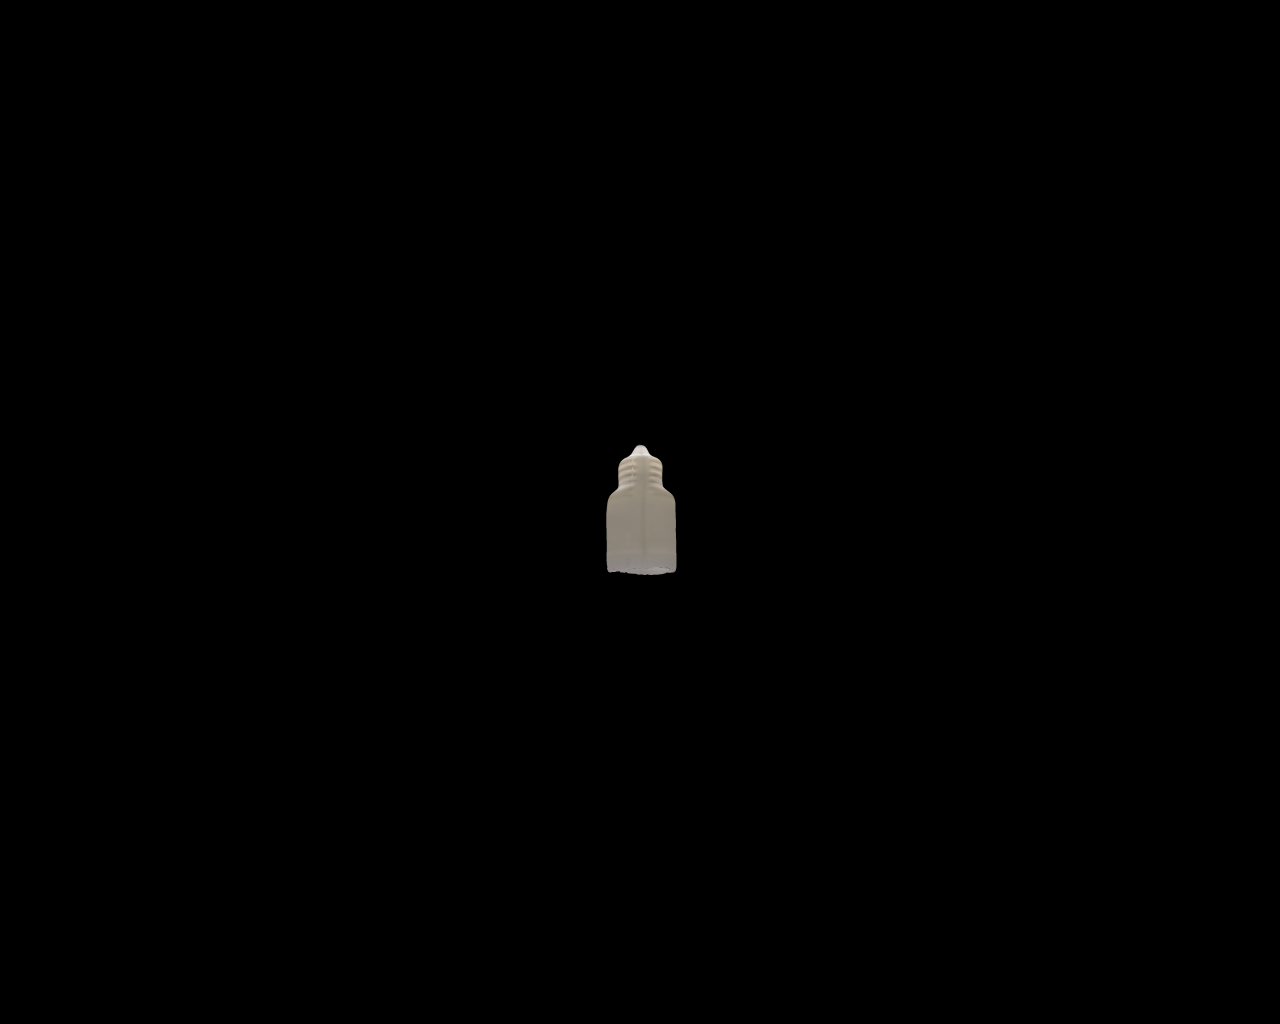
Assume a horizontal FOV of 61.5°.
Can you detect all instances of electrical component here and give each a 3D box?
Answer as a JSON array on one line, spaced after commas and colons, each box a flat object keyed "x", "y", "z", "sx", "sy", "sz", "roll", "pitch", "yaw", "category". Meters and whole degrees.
[{"x": 0.001, "y": -0.003, "z": 0.650, "sx": 0.043, "sy": 0.081, "sz": 0.043, "roll": 0, "pitch": -7, "yaw": 0, "category": "electrical component"}]
